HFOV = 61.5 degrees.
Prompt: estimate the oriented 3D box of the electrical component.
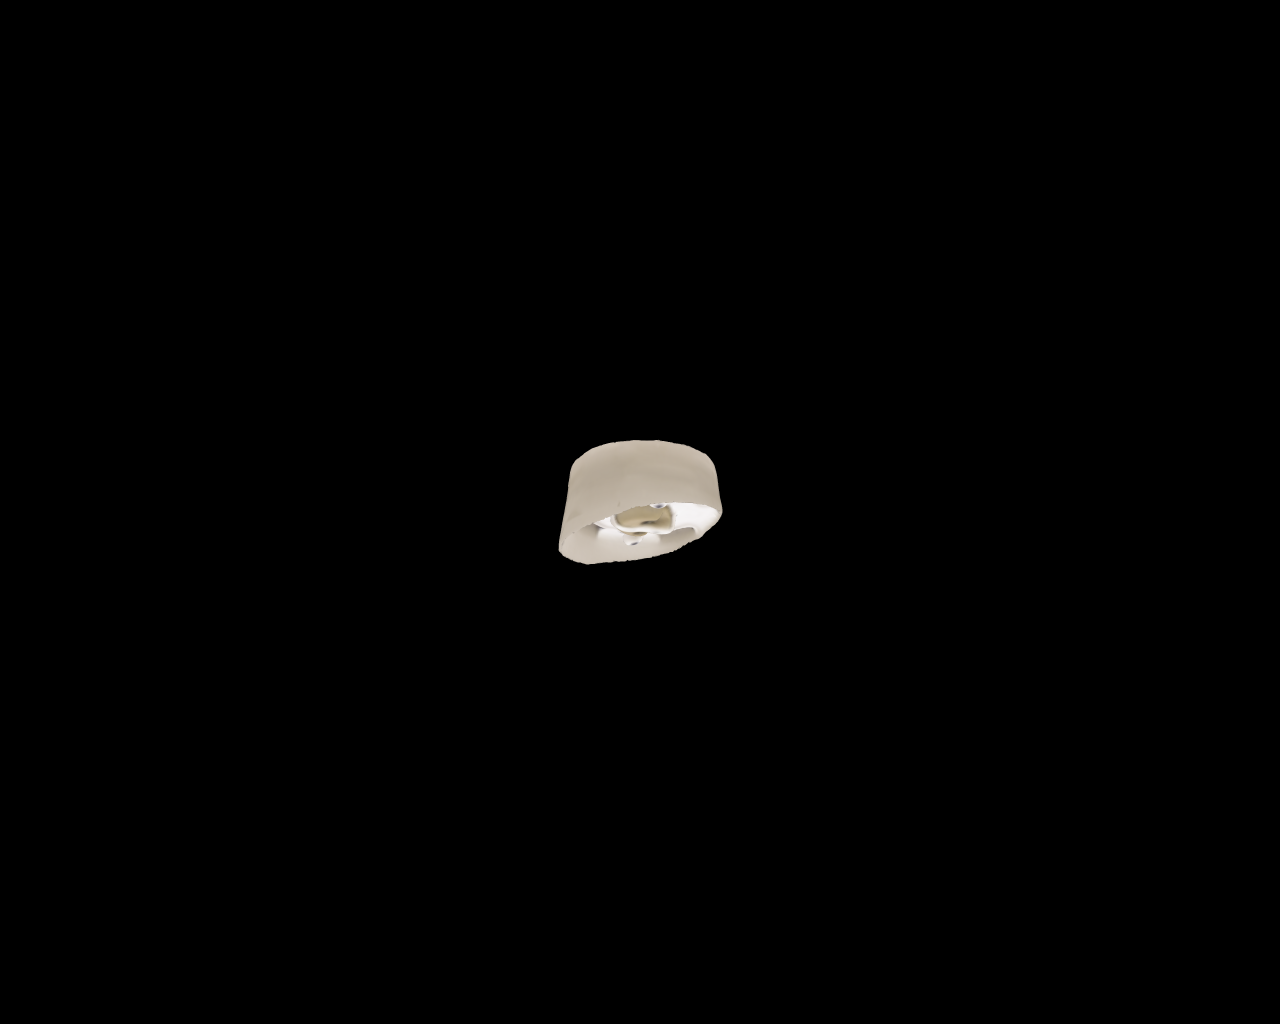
[{"bbox_3d":[0.001,-0.003,0.650,0.099,0.064,0.099,0,-23,0],"label":"electrical component"}]
